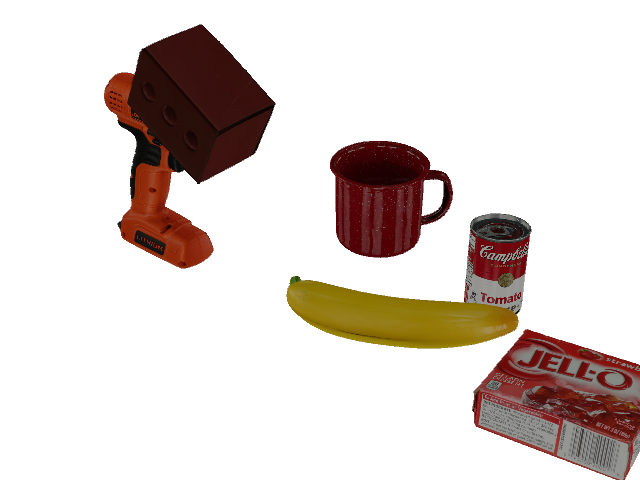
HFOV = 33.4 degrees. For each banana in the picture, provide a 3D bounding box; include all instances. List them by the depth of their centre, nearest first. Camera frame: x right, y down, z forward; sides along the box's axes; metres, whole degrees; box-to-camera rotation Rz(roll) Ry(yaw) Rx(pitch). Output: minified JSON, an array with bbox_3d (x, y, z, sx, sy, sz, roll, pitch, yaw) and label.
[{"bbox_3d":[0.050,0.054,0.829,0.198,0.037,0.069,10,32,24],"label":"banana"}]

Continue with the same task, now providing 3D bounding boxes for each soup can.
[{"bbox_3d":[0.200,0.029,1.216,0.068,0.102,0.068,1,27,-1],"label":"soup can"}]

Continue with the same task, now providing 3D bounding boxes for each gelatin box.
[{"bbox_3d":[0.140,0.088,0.595,0.089,0.030,0.073,18,32,27],"label":"gelatin box"}]

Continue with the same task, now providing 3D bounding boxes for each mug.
[{"bbox_3d":[0.067,-0.038,1.008,0.117,0.081,0.093,-5,33,-7],"label":"mug"}]

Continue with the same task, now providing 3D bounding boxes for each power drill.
[{"bbox_3d":[-0.147,-0.068,1.109,0.185,0.188,0.057,26,35,30],"label":"power drill"}]

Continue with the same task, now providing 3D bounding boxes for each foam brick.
[{"bbox_3d":[-0.076,-0.087,0.675,0.051,0.078,0.053,-31,-18,-35],"label":"foam brick"}]
